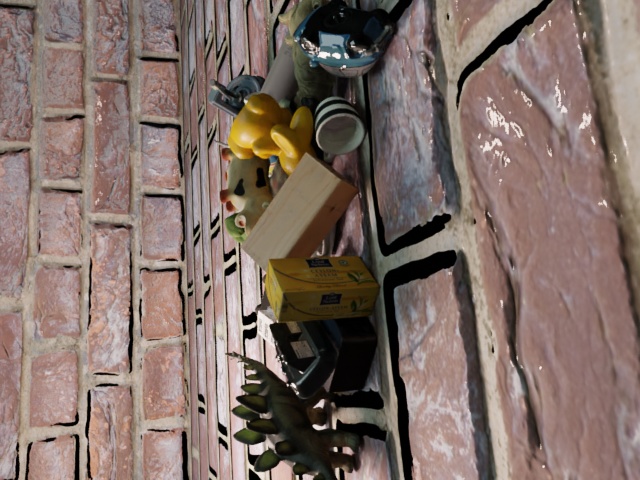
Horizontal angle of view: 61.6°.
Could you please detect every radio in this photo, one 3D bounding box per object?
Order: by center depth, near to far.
[{"bbox_3d":[0.021,0.153,0.990,0.230,0.073,0.131,-121,38,-50],"label":"radio"}]

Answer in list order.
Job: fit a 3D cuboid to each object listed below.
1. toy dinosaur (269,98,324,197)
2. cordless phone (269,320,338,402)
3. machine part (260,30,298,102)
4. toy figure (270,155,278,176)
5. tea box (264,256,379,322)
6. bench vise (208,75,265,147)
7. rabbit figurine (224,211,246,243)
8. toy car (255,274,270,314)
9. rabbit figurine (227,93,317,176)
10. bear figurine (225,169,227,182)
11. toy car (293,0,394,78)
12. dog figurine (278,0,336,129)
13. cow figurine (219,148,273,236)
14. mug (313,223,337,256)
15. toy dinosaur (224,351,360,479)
[{"bbox_3d":[-0.044,-0.152,1.110,0.192,0.131,0.404,49,129,34],"label":"toy dinosaur"},{"bbox_3d":[-0.028,0.235,0.937,0.147,0.089,0.184,-128,31,-55],"label":"cordless phone"},{"bbox_3d":[-0.057,-0.365,1.118,0.243,0.079,0.079,-62,31,17],"label":"machine part"},{"bbox_3d":[-0.115,-0.207,1.241,0.180,0.082,0.089,72,-151,-64],"label":"toy figure"},{"bbox_3d":[0.001,0.080,0.905,0.098,0.170,0.068,-122,36,-50],"label":"tea box"},{"bbox_3d":[-0.228,-0.353,1.438,0.129,0.240,0.223,35,98,24],"label":"bench vise"},{"bbox_3d":[-0.159,0.005,1.371,0.170,0.121,0.159,62,167,3],"label":"rabbit figurine"},{"bbox_3d":[-0.120,0.158,1.363,0.074,0.056,0.201,-119,35,-41],"label":"toy car"},{"bbox_3d":[-0.066,-0.186,0.986,0.173,0.122,0.162,48,151,-3],"label":"rabbit figurine"},{"bbox_3d":[-0.161,-0.204,1.418,0.196,0.120,0.132,-34,10,35],"label":"bear figurine"},{"bbox_3d":[0.046,-0.321,0.885,0.109,0.162,0.102,-58,-30,-21],"label":"toy car"},{"bbox_3d":[-0.007,-0.317,0.978,0.172,0.121,0.190,70,-165,-75],"label":"dog figurine"},{"bbox_3d":[-0.129,-0.093,1.053,0.085,0.127,0.195,64,-159,-64],"label":"cow figurine"},{"bbox_3d":[-0.002,-0.003,1.049,0.110,0.081,0.107,-135,39,-55],"label":"mug"},{"bbox_3d":[-0.067,0.334,1.037,0.472,0.198,0.105,-143,59,-61],"label":"toy dinosaur"}]
